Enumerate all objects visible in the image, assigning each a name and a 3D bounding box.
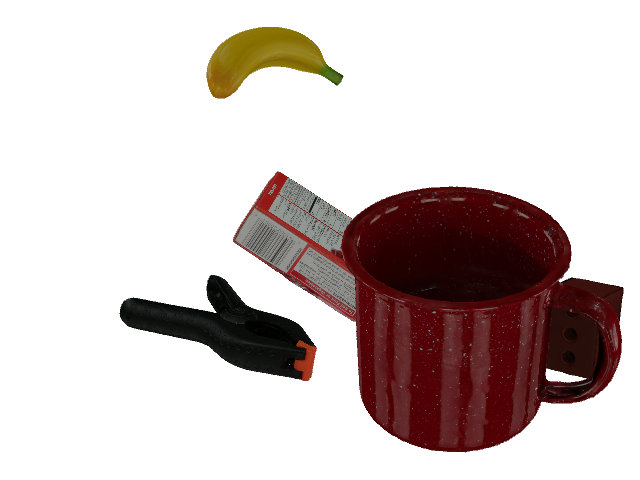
[{"bbox_3d":[-0.003,0.002,0.643,0.089,0.030,0.073,34,22,-4],"label":"gelatin box"},{"bbox_3d":[-0.050,-0.167,0.981,0.070,0.037,0.197,41,32,20],"label":"banana"},{"bbox_3d":[0.235,0.078,0.958,0.053,0.078,0.051,11,17,37],"label":"foam brick"},{"bbox_3d":[-0.069,0.070,0.901,0.172,0.039,0.120,20,27,24],"label":"clamp"},{"bbox_3d":[0.067,0.037,0.450,0.117,0.081,0.093,10,34,20],"label":"mug"}]
